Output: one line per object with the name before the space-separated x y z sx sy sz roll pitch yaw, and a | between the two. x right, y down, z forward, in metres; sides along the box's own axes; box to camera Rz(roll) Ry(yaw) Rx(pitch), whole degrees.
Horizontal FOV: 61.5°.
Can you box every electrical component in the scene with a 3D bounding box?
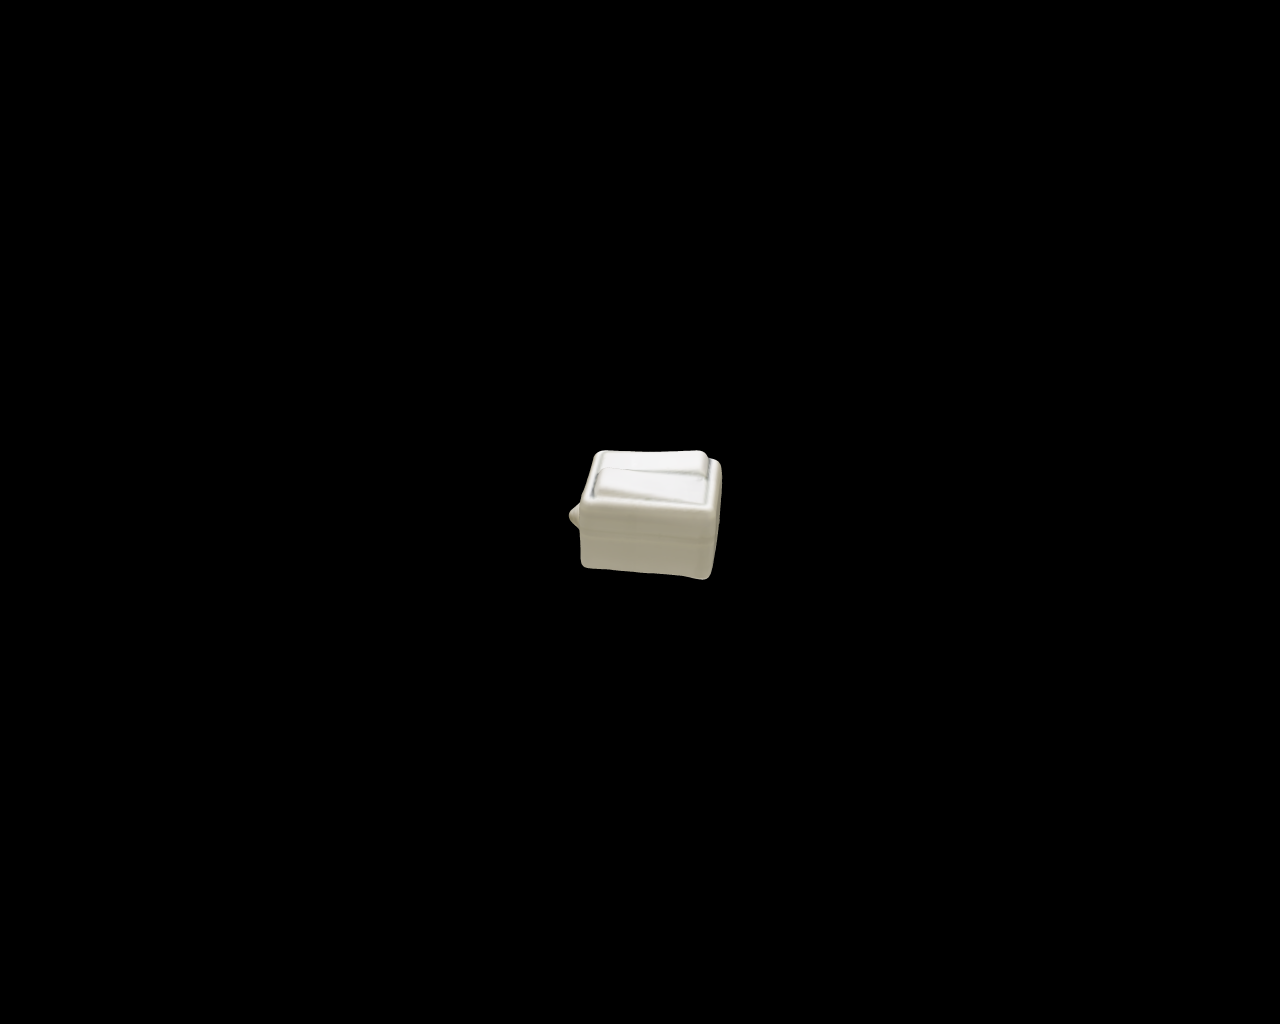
electrical component | 0.001 -0.003 0.650 0.096 0.061 0.062 5 36 7
